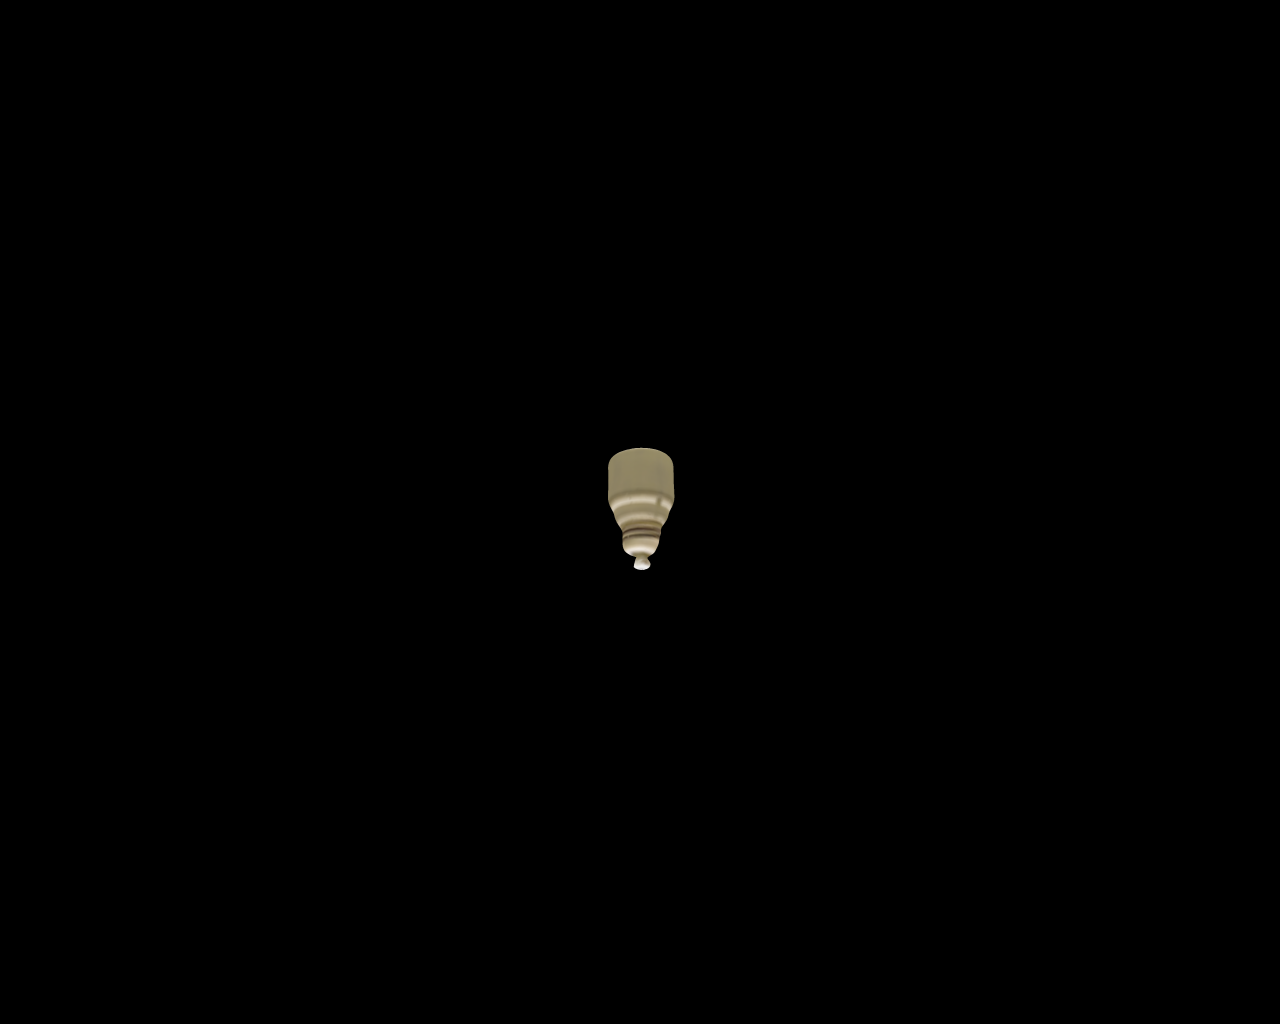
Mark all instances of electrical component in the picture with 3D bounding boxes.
[{"bbox_3d":[0.001,-0.003,0.650,0.040,0.078,0.040,0,-22,0],"label":"electrical component"}]
